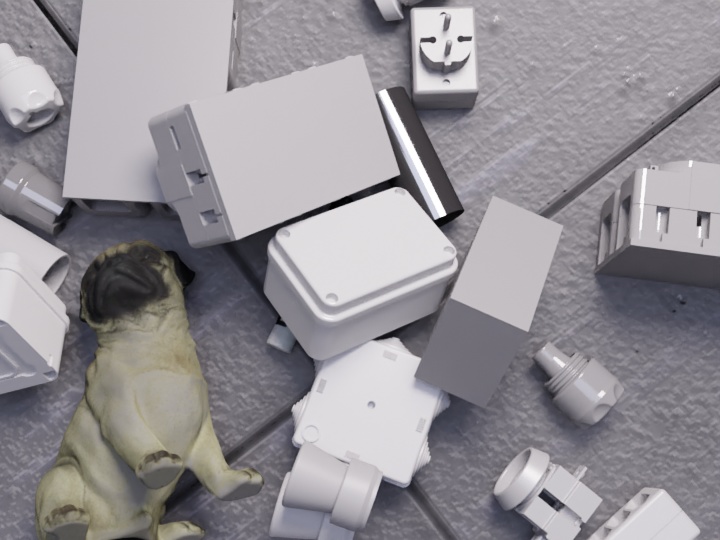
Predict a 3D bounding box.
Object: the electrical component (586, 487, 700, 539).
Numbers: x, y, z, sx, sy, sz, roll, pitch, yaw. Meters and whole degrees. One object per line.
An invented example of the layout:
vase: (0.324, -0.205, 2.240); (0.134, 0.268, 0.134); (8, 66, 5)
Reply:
electrical component: (0.194, 0.202, 0.724); (0.083, 0.047, 0.075); (-40, 82, -6)

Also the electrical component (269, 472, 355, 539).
electrical component: (-0.029, 0.166, 0.731); (0.055, 0.045, 0.045); (16, 81, 2)

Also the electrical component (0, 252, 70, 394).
electrical component: (-0.262, 0.041, 0.719); (0.113, 0.078, 0.057); (-15, 49, 13)

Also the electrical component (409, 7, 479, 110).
electrical component: (0.061, -0.158, 0.771); (0.047, 0.076, 0.065); (-2, 80, 0)

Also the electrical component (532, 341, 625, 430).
electrical component: (0.148, 0.077, 0.748); (0.062, 0.043, 0.043); (43, 83, 8)

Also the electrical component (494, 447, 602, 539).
electrical component: (0.126, 0.154, 0.734); (0.055, 0.048, 0.066); (39, 82, -1)

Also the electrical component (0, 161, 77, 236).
electrical component: (-0.231, -0.050, 0.772); (0.046, 0.040, 0.040); (29, 81, -1)

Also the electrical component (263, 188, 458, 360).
electrical component: (0.000, 0.000, 0.725); (0.113, 0.057, 0.078); (-22, 58, -28)

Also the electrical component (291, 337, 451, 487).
electrical component: (0.008, 0.094, 0.742); (0.100, 0.048, 0.099); (20, 81, 3)

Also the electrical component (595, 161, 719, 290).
electrical component: (0.267, -0.024, 0.734); (0.186, 0.105, 0.060); (8, 80, 1)

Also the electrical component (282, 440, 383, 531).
electrical component: (-0.018, 0.140, 0.695); (0.055, 0.045, 0.045); (19, 81, 4)

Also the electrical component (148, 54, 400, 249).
electrical component: (-0.057, -0.081, 0.724); (0.150, 0.062, 0.089); (-25, 101, -39)

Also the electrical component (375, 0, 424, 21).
electrical component: (0.036, -0.214, 0.791); (0.055, 0.066, 0.048); (-23, 94, 12)

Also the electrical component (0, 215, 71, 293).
electrical component: (-0.252, -0.012, 0.762); (0.081, 0.043, 0.043); (30, 82, 5)

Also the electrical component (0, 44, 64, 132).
electrical component: (-0.248, -0.135, 0.784); (0.043, 0.043, 0.062); (-33, 81, -5)

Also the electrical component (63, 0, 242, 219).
electrical component: (-0.144, -0.133, 0.775); (0.105, 0.060, 0.186); (3, 80, 0)
